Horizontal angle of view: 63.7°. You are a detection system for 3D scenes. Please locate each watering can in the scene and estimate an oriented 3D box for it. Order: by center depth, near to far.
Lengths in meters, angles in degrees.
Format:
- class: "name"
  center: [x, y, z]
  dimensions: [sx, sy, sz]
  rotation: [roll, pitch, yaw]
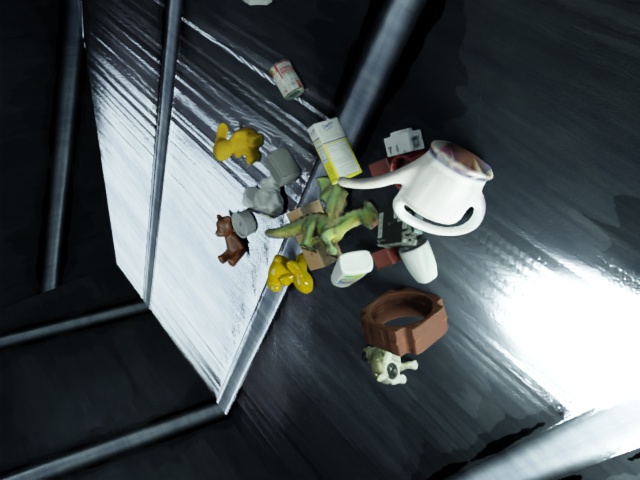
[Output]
- class: "watering can"
  center: [0.233, -0.129, 1.161]
  dimensions: [0.346, 0.106, 0.220]
  rotation: [23, 123, -11]

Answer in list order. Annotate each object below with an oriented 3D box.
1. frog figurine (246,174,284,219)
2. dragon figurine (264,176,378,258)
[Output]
- class: "frog figurine"
  center: [-0.177, -0.161, 1.841]
  dimensions: [0.138, 0.122, 0.159]
  rotation: [20, 89, 56]
- class: "dragon figurine"
  center: [0.005, -0.079, 1.570]
  dimensions: [0.412, 0.121, 0.243]
  rotation: [16, 88, 33]
